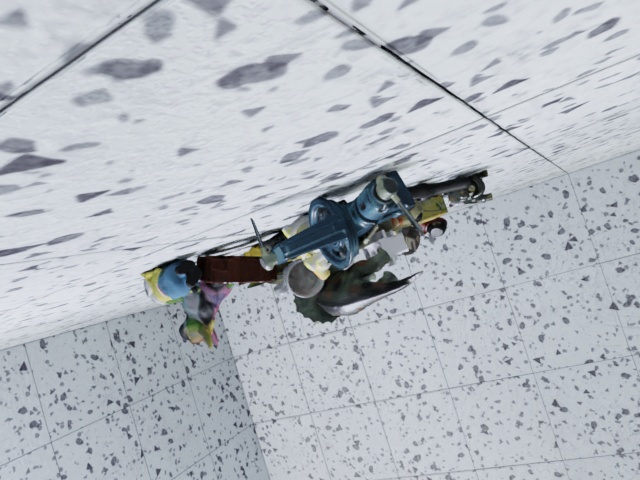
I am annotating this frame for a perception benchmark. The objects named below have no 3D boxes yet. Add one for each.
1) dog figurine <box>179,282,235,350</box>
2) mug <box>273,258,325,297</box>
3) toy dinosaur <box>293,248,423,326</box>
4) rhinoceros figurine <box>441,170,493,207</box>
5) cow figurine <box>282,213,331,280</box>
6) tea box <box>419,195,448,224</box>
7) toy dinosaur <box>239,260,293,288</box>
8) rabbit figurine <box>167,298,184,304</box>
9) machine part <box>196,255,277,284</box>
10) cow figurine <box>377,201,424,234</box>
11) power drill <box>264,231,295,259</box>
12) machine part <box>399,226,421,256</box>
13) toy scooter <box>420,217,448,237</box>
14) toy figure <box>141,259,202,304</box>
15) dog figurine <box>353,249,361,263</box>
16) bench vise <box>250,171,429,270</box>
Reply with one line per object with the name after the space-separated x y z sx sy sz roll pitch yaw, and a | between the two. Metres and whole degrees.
-0.286 0.171 1.402 0.192 0.219 0.108 -17 180 -1 | dog figurine
-0.051 0.085 1.161 0.109 0.080 0.107 -36 -171 -10 | mug
0.057 0.110 1.163 0.192 0.131 0.405 -46 -172 -15 | toy dinosaur
0.334 -0.116 1.233 0.112 0.073 0.190 -8 -179 15 | rhinoceros figurine
0.000 0.009 1.049 0.098 0.068 0.167 -39 145 -6 | cow figurine
0.261 -0.078 1.400 0.098 0.068 0.169 -19 176 -3 | tea box
-0.122 0.078 1.497 0.198 0.105 0.471 -14 -178 -24 | toy dinosaur
-0.393 0.160 1.570 0.170 0.121 0.159 5 169 -40 | rabbit figurine
-0.182 0.061 1.166 0.179 0.056 0.179 1 180 0 | machine part
0.166 -0.055 1.240 0.127 0.085 0.195 -8 172 -29 | cow figurine
-0.002 -0.004 1.174 0.207 0.086 0.232 -21 177 14 | power drill
0.191 -0.011 1.408 0.079 0.079 0.243 -17 -167 -15 | machine part
0.272 -0.062 1.545 0.184 0.075 0.135 -2 -137 14 | toy scooter
-0.304 0.086 1.127 0.089 0.082 0.180 -11 171 -44 | toy figure
0.063 0.011 1.763 0.172 0.121 0.190 -15 -169 5 | dog figurine
0.023 -0.016 0.820 0.241 0.128 0.224 -24 -179 -24 | bench vise
